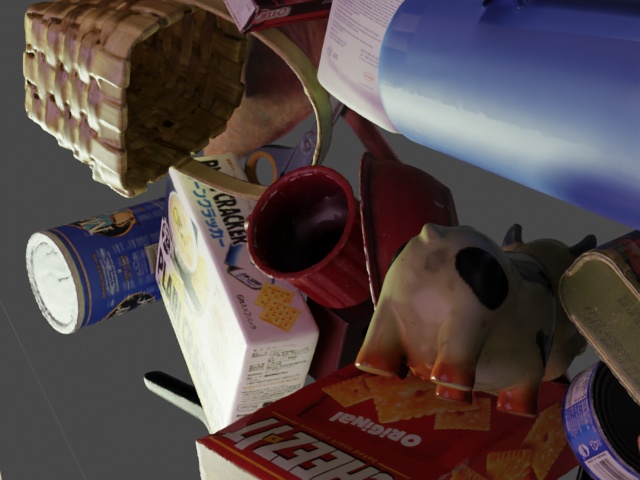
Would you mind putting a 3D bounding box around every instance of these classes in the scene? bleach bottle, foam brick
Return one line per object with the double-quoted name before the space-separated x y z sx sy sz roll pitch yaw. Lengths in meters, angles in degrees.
"bleach bottle" 0.065 -0.202 0.688 0.103 0.067 0.251 38 130 35
"foam brick" 0.020 0.078 0.874 0.051 0.052 0.078 38 133 36

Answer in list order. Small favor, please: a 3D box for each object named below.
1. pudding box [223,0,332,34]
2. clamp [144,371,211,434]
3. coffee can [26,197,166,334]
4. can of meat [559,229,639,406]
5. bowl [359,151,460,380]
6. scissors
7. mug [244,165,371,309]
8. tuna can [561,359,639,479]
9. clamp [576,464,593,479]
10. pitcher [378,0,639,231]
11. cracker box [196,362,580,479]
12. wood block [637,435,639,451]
"pudding box" -0.040 -0.213 0.792 0.113 0.089 0.039 61 143 13
"clamp" -0.096 0.175 1.071 0.165 0.036 0.210 -42 74 42
"coffee can" -0.204 0.023 1.060 0.103 0.140 0.103 25 124 44
"can of meat" 0.197 0.040 0.607 0.102 0.083 0.058 54 140 21
"bowl" 0.070 0.013 0.738 0.055 0.162 0.162 -10 100 11
"scissors" -0.020 -0.085 0.883 0.096 0.016 0.202 44 136 31
"mug" -0.005 0.001 0.820 0.117 0.081 0.093 7 70 35
"tuna can" 0.190 0.111 0.646 0.086 0.085 0.034 60 143 14
"clamp" 0.172 0.202 0.699 0.039 0.120 0.171 14 128 12
"pitcher" 0.142 -0.089 0.582 0.243 0.144 0.149 24 109 48
"cracker box" 0.048 0.145 0.733 0.164 0.213 0.072 15 119 48
"wood block" 0.280 0.132 0.538 0.207 0.090 0.091 -5 103 52
